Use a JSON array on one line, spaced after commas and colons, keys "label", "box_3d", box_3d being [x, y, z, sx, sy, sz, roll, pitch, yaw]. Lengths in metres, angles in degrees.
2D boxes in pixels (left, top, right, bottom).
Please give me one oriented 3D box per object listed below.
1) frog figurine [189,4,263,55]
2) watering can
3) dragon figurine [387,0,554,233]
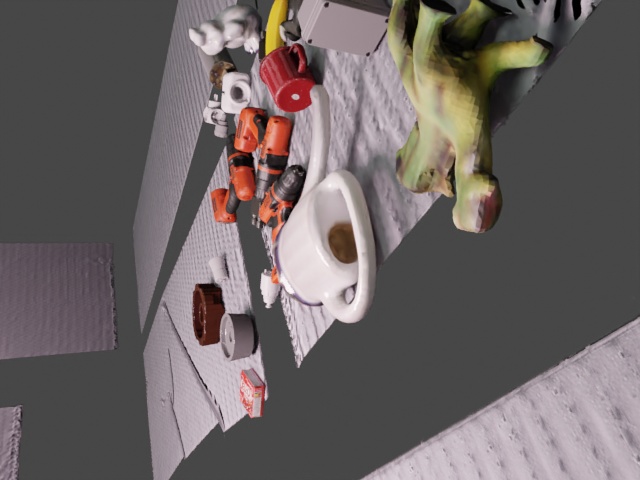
[{"label": "frog figurine", "box_3d": [-0.214, -0.475, 1.157, 0.140, 0.159, 0.120, 54, 135, 48]}, {"label": "watering can", "box_3d": [0.002, -0.039, 0.780, 0.220, 0.104, 0.353, -44, 52, 54]}, {"label": "dragon figurine", "box_3d": [0.116, -0.165, 0.589, 0.420, 0.122, 0.237, -107, 23, -47]}]
